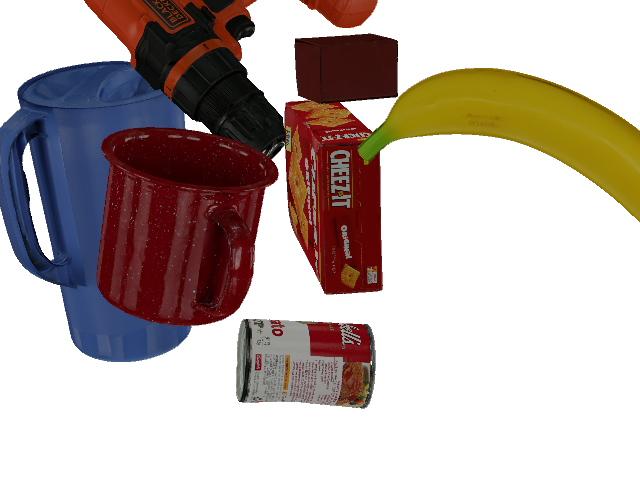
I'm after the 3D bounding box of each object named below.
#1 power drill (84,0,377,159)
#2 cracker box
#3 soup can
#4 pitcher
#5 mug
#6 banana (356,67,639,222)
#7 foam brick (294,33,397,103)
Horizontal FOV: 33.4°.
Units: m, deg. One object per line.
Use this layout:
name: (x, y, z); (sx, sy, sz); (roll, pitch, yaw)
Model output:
power drill: (-0.045, -0.154, 0.747); (0.187, 0.184, 0.057); (-35, -13, -35)
cracker box: (0.011, -0.055, 1.171); (0.072, 0.164, 0.214); (-6, 20, -9)
soup can: (-0.013, 0.098, 0.851); (0.102, 0.068, 0.068); (4, -1, -10)
pitcher: (-0.179, -0.020, 0.898); (0.149, 0.243, 0.145); (-4, 25, -5)
mug: (-0.068, -0.002, 0.561); (0.093, 0.081, 0.117); (-5, 27, -36)
banana: (0.123, -0.053, 0.589); (0.198, 0.070, 0.037); (17, 18, 10)
foam brick: (0.023, -0.151, 0.935); (0.078, 0.051, 0.053); (-8, 20, -23)
